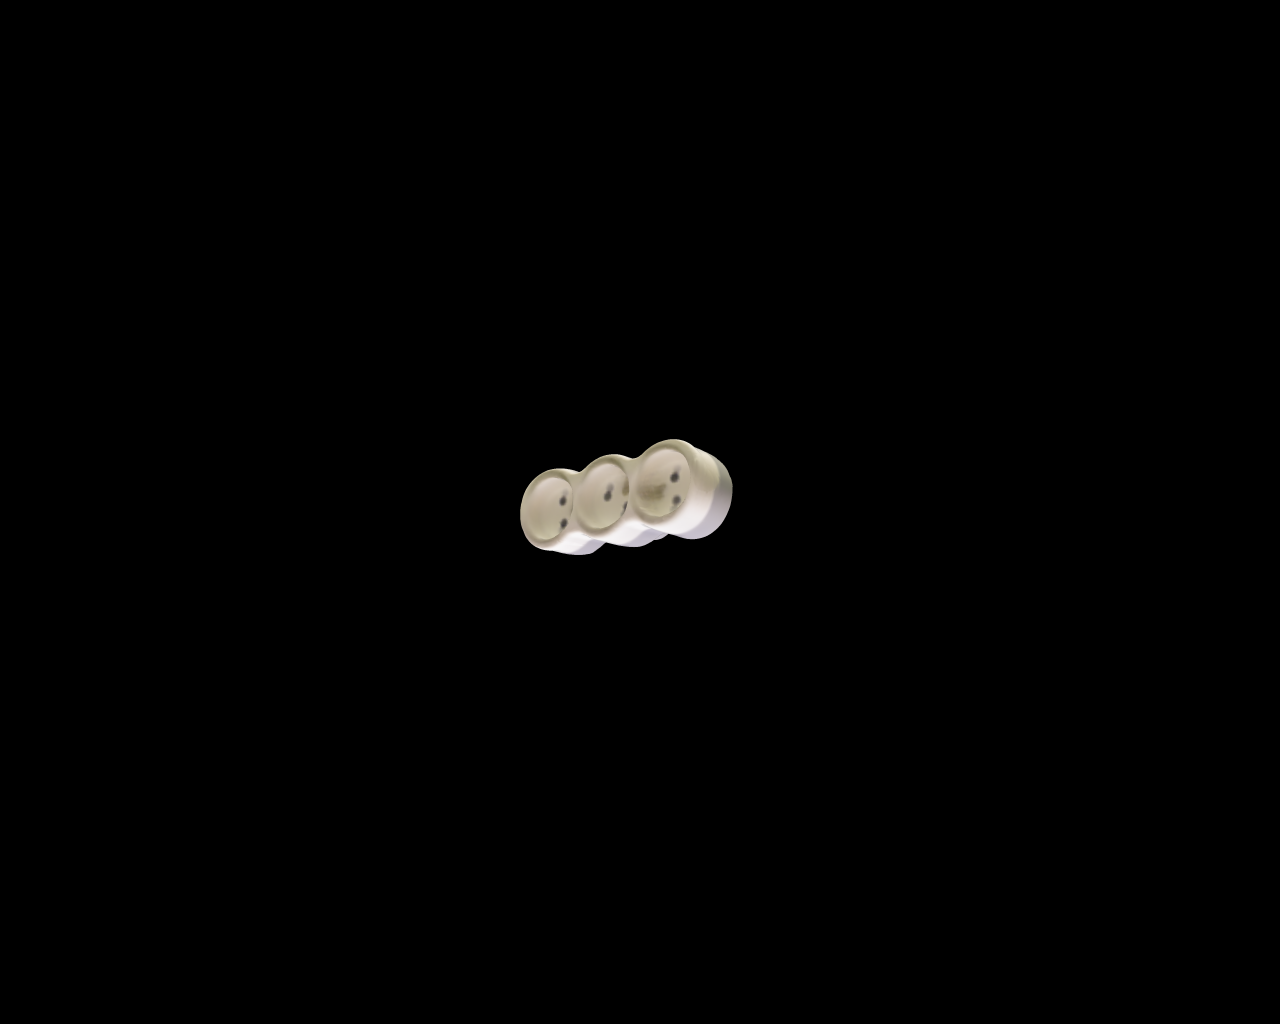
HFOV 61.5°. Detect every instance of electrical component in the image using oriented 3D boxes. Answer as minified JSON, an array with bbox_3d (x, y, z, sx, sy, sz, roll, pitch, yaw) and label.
[{"bbox_3d":[0.001,-0.003,0.650,0.138,0.052,0.074,-11,-17,37],"label":"electrical component"}]
